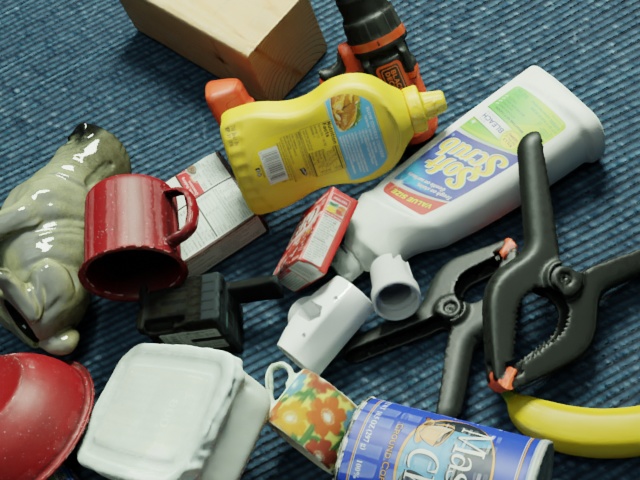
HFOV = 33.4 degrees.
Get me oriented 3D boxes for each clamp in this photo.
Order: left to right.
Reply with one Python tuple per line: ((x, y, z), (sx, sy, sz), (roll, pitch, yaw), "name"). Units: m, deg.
((0.114, 0.074, 0.876), (0.171, 0.039, 0.120), (-42, 57, -6), "clamp")
((0.200, 0.034, 0.853), (0.164, 0.036, 0.210), (25, 74, -1), "clamp")

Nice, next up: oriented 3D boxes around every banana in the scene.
((0.230, 0.133, 0.813), (0.198, 0.037, 0.069), (0, 62, 15), "banana")

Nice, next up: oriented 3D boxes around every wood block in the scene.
((-0.105, -0.230, 1.077), (0.206, 0.090, 0.090), (33, 75, 28), "wood block")

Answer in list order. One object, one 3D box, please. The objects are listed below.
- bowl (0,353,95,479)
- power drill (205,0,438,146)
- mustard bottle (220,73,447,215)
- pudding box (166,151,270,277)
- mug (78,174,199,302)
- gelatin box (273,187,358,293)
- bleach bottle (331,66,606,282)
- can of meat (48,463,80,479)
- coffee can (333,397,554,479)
((-0.272, 0.149, 0.899), (0.162, 0.055, 0.162), (-22, 36, 17), "bowl")
((-0.005, -0.144, 0.965), (0.188, 0.184, 0.057), (-22, 21, 11), "power drill")
((0.016, -0.093, 0.927), (0.191, 0.096, 0.058), (-17, 26, 5), "mustard bottle")
((-0.117, -0.018, 0.993), (0.113, 0.039, 0.090), (-34, 61, -1), "pudding box")
((-0.153, -0.008, 0.921), (0.117, 0.093, 0.081), (-26, 54, 27), "mug")
((-0.006, 0.001, 0.924), (0.030, 0.089, 0.073), (29, 70, -10), "gelatin box")
((0.119, -0.042, 0.929), (0.251, 0.068, 0.103), (-37, 57, -4), "bleach bottle")
((-0.226, 0.244, 0.867), (0.102, 0.057, 0.084), (-37, 56, -7), "can of meat")
((0.091, 0.181, 0.786), (0.140, 0.102, 0.102), (11, 65, 21), "coffee can")
